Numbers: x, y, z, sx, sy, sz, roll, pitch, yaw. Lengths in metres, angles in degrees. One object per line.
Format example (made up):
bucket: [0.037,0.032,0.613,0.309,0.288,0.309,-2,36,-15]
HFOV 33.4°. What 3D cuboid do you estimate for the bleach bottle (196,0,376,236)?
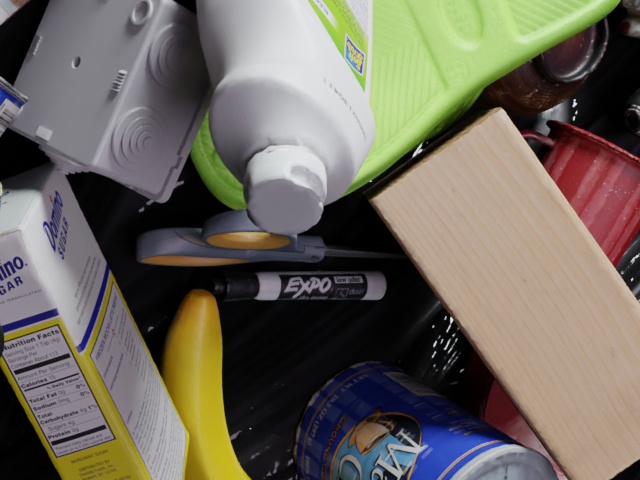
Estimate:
bleach bottle: [-0.018,-0.106,0.466,0.068,0.251,0.102,-26,130,25]

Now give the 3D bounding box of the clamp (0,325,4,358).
clamp: [-0.232,0.100,0.466,0.164,0.036,0.210,4,125,-23]

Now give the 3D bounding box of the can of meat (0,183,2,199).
can of meat: [-0.194,-0.033,0.453,0.083,0.102,0.057,42,81,-34]

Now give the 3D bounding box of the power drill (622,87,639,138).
power drill: [0.302,-0.054,0.806,0.184,0.057,0.187,-24,118,-26]

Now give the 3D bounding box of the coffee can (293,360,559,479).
coffee can: [0.063,0.147,0.661,0.102,0.140,0.103,-12,112,-31]

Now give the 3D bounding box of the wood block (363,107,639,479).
wood block: [0.122,0.032,0.629,0.091,0.090,0.206,-36,95,3]

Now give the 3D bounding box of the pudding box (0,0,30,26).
pudding box: [-0.149,-0.156,0.480,0.113,0.039,0.090,-48,123,-14]

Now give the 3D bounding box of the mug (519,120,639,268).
mug: [0.162,-0.028,0.707,0.117,0.093,0.081,28,94,-18]

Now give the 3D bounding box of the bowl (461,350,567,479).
bowl: [0.151,0.103,0.755,0.161,0.055,0.162,-13,112,-34]

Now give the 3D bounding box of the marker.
marker: [-0.013,0.027,0.646,0.120,0.020,0.020,1,105,-34]

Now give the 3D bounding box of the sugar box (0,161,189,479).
sugar box: [-0.119,0.058,0.528,0.048,0.093,0.176,-21,112,6]

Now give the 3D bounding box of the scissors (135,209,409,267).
scissors: [-0.004,0.001,0.606,0.201,0.096,0.016,0,77,-31]

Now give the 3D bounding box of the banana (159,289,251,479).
banana: [-0.058,0.121,0.637,0.069,0.037,0.198,-38,123,-24]

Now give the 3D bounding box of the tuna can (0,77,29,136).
tuna can: [-0.172,-0.073,0.463,0.086,0.086,0.034,38,84,-37]
